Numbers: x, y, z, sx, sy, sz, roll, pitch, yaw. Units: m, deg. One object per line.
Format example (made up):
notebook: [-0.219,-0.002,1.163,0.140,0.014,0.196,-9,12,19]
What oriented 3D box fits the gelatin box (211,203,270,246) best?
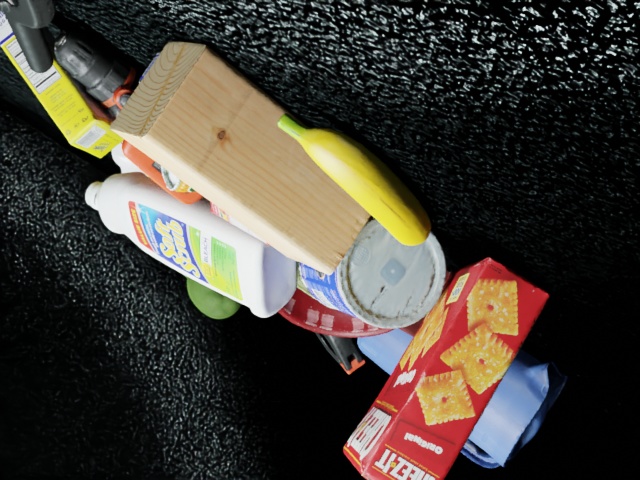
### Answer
gelatin box: [-0.050,-0.046,1.024,0.073,0.089,0.030,30,150,23]

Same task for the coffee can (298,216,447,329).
coffee can: [0.046,0.024,1.013,0.102,0.103,0.140,35,174,-15]

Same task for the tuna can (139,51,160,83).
tuna can: [-0.122,-0.133,0.975,0.086,0.033,0.086,33,174,4]

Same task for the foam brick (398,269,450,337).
foam brick: [0.094,0.054,1.111,0.051,0.078,0.053,35,174,-27]

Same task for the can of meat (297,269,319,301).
can of meat: [-0.007,0.001,1.126,0.102,0.083,0.058,34,142,0]

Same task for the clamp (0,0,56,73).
clamp: [-0.295,-0.238,0.977,0.164,0.036,0.210,48,163,-12]

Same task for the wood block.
wood block: [-0.058,-0.067,0.896,0.205,0.091,0.090,37,172,-29]

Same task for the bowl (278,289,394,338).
bowl: [0.025,0.054,1.254,0.162,0.055,0.162,7,147,4]

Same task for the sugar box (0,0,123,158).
sugar box: [-0.284,-0.174,1.141,0.176,0.048,0.093,51,-177,10]

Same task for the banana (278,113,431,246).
banana: [0.047,-0.040,0.852,0.197,0.037,0.070,41,-175,-43]

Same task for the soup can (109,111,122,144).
soup can: [-0.220,-0.145,1.217,0.102,0.068,0.068,30,173,33]

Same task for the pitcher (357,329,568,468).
pitcher: [0.166,0.164,1.317,0.243,0.149,0.145,34,176,20]

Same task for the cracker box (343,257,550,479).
cracker box: [0.107,0.125,0.961,0.072,0.213,0.164,32,174,0]

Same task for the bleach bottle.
bleach bottle: [-0.143,-0.007,1.107,0.251,0.068,0.102,19,130,30]

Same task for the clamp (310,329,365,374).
clamp: [-0.005,0.095,1.366,0.171,0.039,0.120,58,174,3]

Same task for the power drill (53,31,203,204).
power drill: [-0.178,-0.124,1.065,0.184,0.057,0.188,38,-171,-35]
